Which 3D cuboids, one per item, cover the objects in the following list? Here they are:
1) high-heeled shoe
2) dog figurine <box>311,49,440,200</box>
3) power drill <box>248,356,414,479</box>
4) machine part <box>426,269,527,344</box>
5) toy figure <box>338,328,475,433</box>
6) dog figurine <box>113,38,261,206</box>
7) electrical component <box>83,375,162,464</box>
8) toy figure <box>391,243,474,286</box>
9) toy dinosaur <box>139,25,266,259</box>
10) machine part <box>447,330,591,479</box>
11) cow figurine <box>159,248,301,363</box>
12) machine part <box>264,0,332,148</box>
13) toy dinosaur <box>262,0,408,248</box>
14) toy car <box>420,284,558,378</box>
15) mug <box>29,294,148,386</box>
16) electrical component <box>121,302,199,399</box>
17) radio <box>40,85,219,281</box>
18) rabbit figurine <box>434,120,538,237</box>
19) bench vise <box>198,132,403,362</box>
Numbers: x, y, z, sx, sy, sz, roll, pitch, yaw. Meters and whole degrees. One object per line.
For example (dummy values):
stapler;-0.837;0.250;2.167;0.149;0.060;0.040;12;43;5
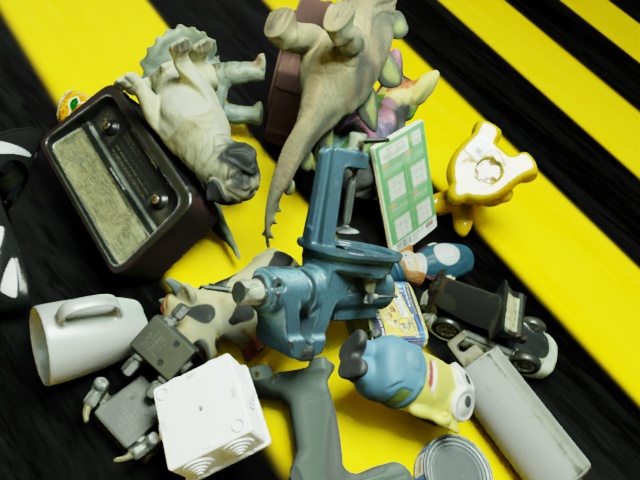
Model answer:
high-heeled shoe;-0.352;-0.034;0.633;0.145;0.086;0.249;24;53;-7
dog figurine;0.087;-0.177;0.807;0.109;0.219;0.191;32;11;13
power drill;-0.026;0.230;0.548;0.232;0.086;0.207;-6;52;-23
machine part;0.208;0.083;0.707;0.139;0.039;0.084;18;63;-6
toy figure;0.100;0.159;0.618;0.180;0.089;0.082;25;77;-23
dog figurine;-0.144;-0.136;0.673;0.190;0.121;0.172;58;17;-15
electrical component;-0.191;0.180;0.545;0.078;0.045;0.102;-32;69;-35
toy figure;0.149;0.035;0.781;0.154;0.057;0.064;-6;28;-22
toy dinosaur;-0.180;-0.165;0.780;0.192;0.131;0.405;4;56;-3
machine part;0.239;0.220;0.656;0.079;0.079;0.243;-21;64;-33
cow figurine;-0.101;0.076;0.636;0.127;0.085;0.195;47;54;10
machine part;-0.026;-0.255;0.845;0.087;0.200;0.201;14;50;-6
toy dinosaur;0.027;-0.216;0.668;0.105;0.198;0.471;25;77;32
toy car;0.232;0.124;0.743;0.202;0.056;0.073;25;55;1
mug;-0.237;0.091;0.564;0.107;0.109;0.081;-9;49;-41
electrical component;-0.159;0.113;0.557;0.063;0.021;0.094;39;82;8
radio;-0.237;-0.074;0.668;0.131;0.073;0.230;-40;70;5
rabbit figurine;0.254;-0.085;0.864;0.122;0.173;0.162;36;94;9
bench vise;0.005;0.000;0.581;0.223;0.240;0.129;6;7;-33
